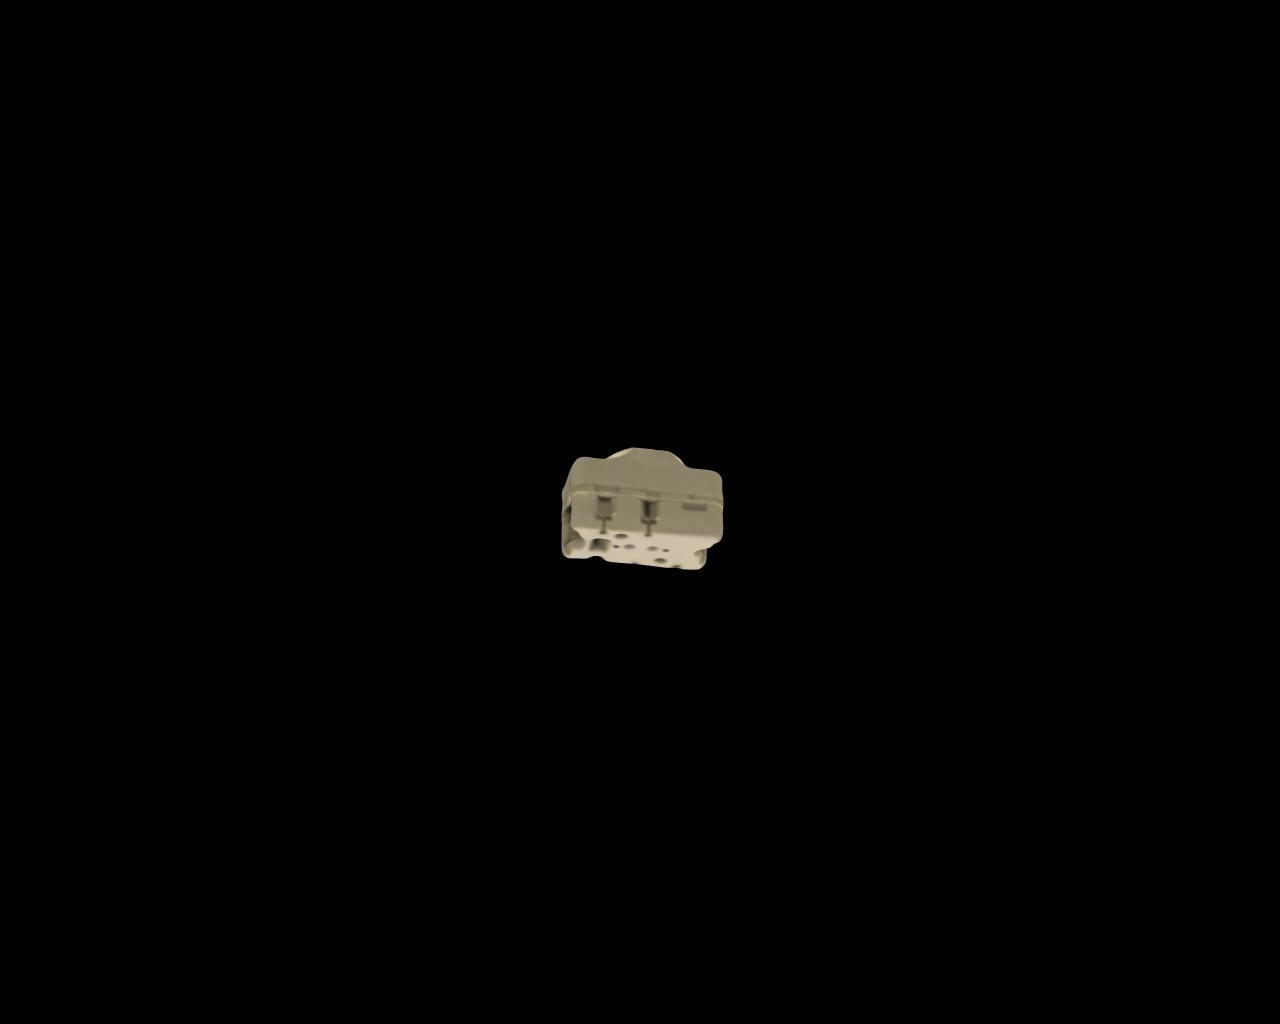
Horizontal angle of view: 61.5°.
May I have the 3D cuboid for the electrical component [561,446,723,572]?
[{"bbox_3d":[0.001,-0.003,0.650,0.089,0.056,0.050,6,-28,-12],"label":"electrical component"}]
